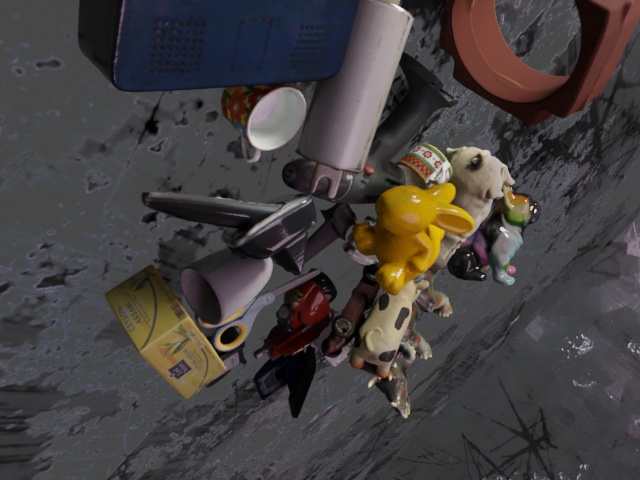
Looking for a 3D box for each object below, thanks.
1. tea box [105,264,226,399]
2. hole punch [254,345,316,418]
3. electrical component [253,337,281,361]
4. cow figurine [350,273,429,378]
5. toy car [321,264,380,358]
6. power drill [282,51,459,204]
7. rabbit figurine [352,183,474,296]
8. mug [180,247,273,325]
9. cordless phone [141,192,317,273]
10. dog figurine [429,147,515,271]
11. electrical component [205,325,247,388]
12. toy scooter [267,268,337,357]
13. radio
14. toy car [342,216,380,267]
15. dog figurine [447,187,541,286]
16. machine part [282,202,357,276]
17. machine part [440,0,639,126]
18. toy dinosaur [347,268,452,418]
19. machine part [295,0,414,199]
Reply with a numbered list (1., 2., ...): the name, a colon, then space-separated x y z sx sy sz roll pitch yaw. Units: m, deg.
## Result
1. tea box: -0.187 0.119 0.669 0.068 0.098 0.169 -36 148 -15
2. hole punch: -0.063 0.260 1.028 0.142 0.092 0.116 83 29 -51
3. electrical component: -0.077 0.189 0.966 0.094 0.021 0.063 -32 149 -21
4. cow figurine: 0.120 0.121 0.913 0.195 0.086 0.127 -57 161 -34
5. toy car: 0.062 0.128 0.960 0.202 0.053 0.089 -56 174 -43
6. power drill: 0.075 -0.131 0.691 0.232 0.086 0.207 9 117 -56
7. rabbit figurine: 0.129 -0.016 0.752 0.162 0.122 0.173 -20 149 3
8. mug: -0.114 0.058 0.700 0.107 0.081 0.109 -32 145 -37
9. cordless phone: -0.108 -0.025 0.606 0.184 0.147 0.088 11 91 -19
10. dog figurine: 0.220 -0.044 0.887 0.190 0.121 0.172 -56 151 -10
11. electrical component: -0.174 0.185 0.820 0.119 0.048 0.074 -27 146 -29
12. toy scooter: -0.036 0.131 0.889 0.135 0.075 0.183 -37 154 -19
13. radio: -0.070 -0.198 0.438 0.229 0.073 0.131 -19 141 -39
14. toy car: 0.107 0.012 0.930 0.073 0.056 0.201 -51 150 12
15. dog figurine: 0.374 -0.023 1.171 0.108 0.192 0.219 -26 119 -60
16. machine part: -0.002 -0.002 0.801 0.139 0.039 0.084 -42 155 -7
17. machine part: 0.245 -0.253 0.619 0.087 0.201 0.201 -34 148 -21
18. toy dinosaur: 0.174 0.135 1.075 0.192 0.131 0.404 40 66 -55
19. machine part: 0.034 -0.161 0.565 0.079 0.079 0.243 -1 114 -50
